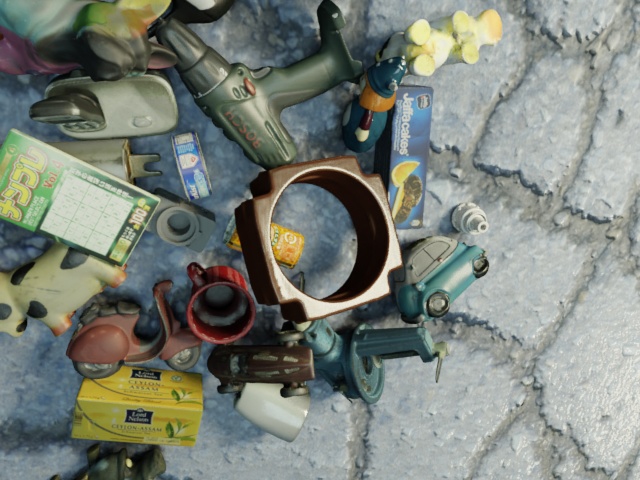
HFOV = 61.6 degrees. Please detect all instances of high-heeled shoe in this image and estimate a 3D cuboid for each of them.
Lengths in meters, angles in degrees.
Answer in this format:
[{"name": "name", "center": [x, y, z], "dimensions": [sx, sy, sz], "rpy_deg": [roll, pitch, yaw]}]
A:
[{"name": "high-heeled shoe", "center": [-0.208, -0.348, 0.607], "dimensions": [0.145, 0.086, 0.248], "rpy_deg": [-38, 117, 0]}]

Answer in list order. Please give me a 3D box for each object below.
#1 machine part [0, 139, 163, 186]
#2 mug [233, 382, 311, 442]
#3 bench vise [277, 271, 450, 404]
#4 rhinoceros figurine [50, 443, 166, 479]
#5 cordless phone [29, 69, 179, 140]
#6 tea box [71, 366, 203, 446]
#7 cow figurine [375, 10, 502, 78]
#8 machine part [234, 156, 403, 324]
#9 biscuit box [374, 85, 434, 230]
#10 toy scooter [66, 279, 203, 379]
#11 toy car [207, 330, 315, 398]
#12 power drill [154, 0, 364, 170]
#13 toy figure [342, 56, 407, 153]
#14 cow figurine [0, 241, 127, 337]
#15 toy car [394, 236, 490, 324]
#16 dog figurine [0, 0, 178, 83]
[{"name": "machine part", "center": [-0.323, -0.083, 0.669], "dimensions": [0.243, 0.079, 0.079], "rpy_deg": [-6, 109, -12]}, {"name": "mug", "center": [-0.073, 0.246, 0.835], "dimensions": [0.107, 0.081, 0.109], "rpy_deg": [23, 96, -11]}, {"name": "bench vise", "center": [0.064, 0.158, 0.791], "dimensions": [0.241, 0.129, 0.223], "rpy_deg": [-11, 122, 26]}, {"name": "rhinoceros figurine", "center": [-0.330, 0.379, 0.822], "dimensions": [0.190, 0.073, 0.112], "rpy_deg": [-31, 111, -1]}, {"name": "cordless phone", "center": [-0.239, -0.155, 0.607], "dimensions": [0.147, 0.184, 0.088], "rpy_deg": [-6, 105, -11]}, {"name": "tea box", "center": [-0.259, 0.237, 0.778], "dimensions": [0.170, 0.098, 0.068], "rpy_deg": [9, 106, -17]}, {"name": "cow figurine", "center": [0.161, -0.261, 0.720], "dimensions": [0.167, 0.098, 0.068], "rpy_deg": [-22, 107, -25]}, {"name": "machine part", "center": [-0.001, -0.002, 0.719], "dimensions": [0.201, 0.087, 0.201], "rpy_deg": [-15, 91, -28]}, {"name": "biscuit box", "center": [0.115, -0.117, 0.764], "dimensions": [0.059, 0.063, 0.202], "rpy_deg": [-4, 109, -14]}, {"name": "toy scooter", "center": [-0.258, 0.120, 0.753], "dimensions": [0.184, 0.075, 0.135], "rpy_deg": [0, 108, -16]}, {"name": "toy car", "center": [-0.090, 0.173, 0.754], "dimensions": [0.053, 0.202, 0.089], "rpy_deg": [4, 80, -47]}, {"name": "power drill", "center": [-0.059, -0.213, 0.671], "dimensions": [0.207, 0.086, 0.231], "rpy_deg": [-36, 123, -7]}, {"name": "toy figure", "center": [0.068, -0.175, 0.695], "dimensions": [0.058, 0.064, 0.154], "rpy_deg": [-5, 151, -17]}, {"name": "cow figurine", "center": [-0.367, 0.060, 0.702], "dimensions": [0.195, 0.086, 0.127], "rpy_deg": [-39, 110, -2]}, {"name": "toy car", "center": [0.169, 0.047, 0.812], "dimensions": [0.161, 0.109, 0.103], "rpy_deg": [-41, 94, -6]}, {"name": "dog figurine", "center": [-0.268, -0.239, 0.575], "dimensions": [0.219, 0.192, 0.108], "rpy_deg": [-2, 139, -12]}]
